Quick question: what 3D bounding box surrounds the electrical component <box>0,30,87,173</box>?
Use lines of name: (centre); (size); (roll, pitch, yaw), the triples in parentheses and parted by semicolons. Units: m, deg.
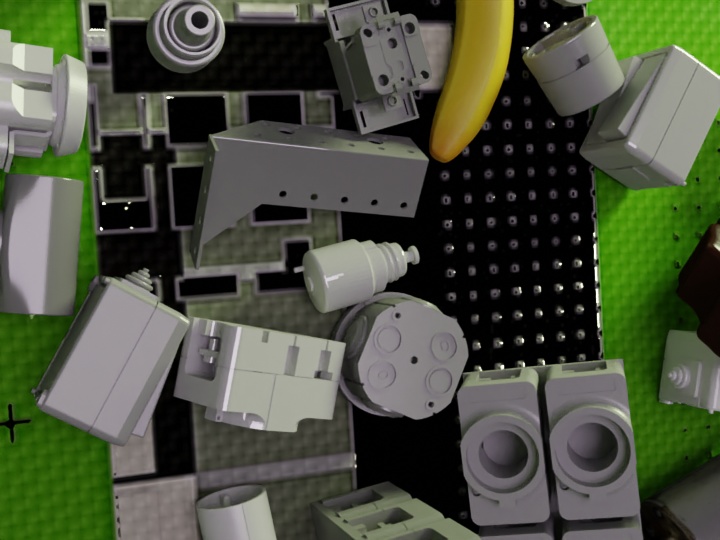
electrical component: (-0.185, -0.093, 0.597); (0.057, 0.058, 0.078); (4, 66, -24)

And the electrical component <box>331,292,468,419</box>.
electrical component: (0.025, 0.055, 0.681); (0.080, 0.051, 0.080); (0, 91, -20)

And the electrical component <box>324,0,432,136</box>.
electrical component: (0.012, -0.129, 0.666); (0.042, 0.064, 0.081); (-19, 98, -18)

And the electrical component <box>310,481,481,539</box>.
electrical component: (0.029, 0.187, 0.633); (0.062, 0.150, 0.089); (-12, 95, -18)

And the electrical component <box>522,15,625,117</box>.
electrical component: (0.144, -0.136, 0.720); (0.055, 0.055, 0.047); (-37, 107, -15)

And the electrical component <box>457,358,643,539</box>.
electrical component: (0.127, 0.158, 0.691); (0.105, 0.060, 0.186); (-7, 94, 12)

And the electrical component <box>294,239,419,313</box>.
electrical component: (0.000, 0.000, 0.677); (0.078, 0.040, 0.040); (-15, 96, -19)

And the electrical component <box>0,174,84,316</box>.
electrical component: (-0.198, -0.015, 0.603); (0.079, 0.043, 0.077); (4, 90, -20)

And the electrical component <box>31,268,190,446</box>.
electrical component: (-0.137, 0.046, 0.617); (0.061, 0.062, 0.096); (30, 81, -18)

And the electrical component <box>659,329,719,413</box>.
electrical component: (0.260, 0.070, 0.761); (0.096, 0.062, 0.061); (9, 88, -20)

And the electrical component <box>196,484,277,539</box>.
electrical component: (-0.070, 0.176, 0.654); (0.043, 0.043, 0.081); (-13, 96, -19)

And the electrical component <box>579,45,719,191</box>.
electrical component: (0.201, -0.110, 0.736); (0.061, 0.062, 0.096); (30, 81, -18)

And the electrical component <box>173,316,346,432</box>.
electrical component: (-0.059, 0.063, 0.636); (0.089, 0.050, 0.055); (13, 86, -45)

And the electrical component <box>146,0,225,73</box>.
electrical component: (-0.100, -0.139, 0.626); (0.043, 0.062, 0.043); (0, 91, -20)
